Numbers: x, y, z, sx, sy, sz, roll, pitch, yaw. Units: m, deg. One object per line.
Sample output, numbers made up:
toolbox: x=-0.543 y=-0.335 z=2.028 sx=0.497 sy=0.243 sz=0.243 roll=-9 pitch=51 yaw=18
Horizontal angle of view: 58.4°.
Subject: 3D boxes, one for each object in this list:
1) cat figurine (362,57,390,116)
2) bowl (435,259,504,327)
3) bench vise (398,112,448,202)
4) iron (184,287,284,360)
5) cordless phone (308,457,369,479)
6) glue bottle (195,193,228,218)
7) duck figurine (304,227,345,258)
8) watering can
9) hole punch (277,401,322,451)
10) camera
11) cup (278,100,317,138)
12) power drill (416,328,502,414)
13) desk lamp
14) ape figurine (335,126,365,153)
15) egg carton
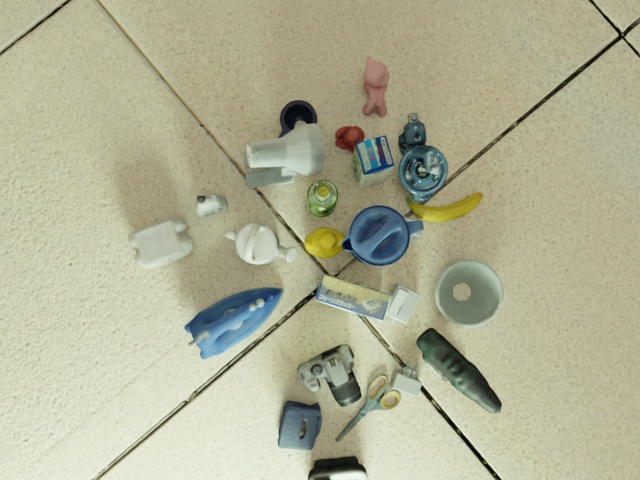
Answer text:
cat figurine: x=0.142 y=-0.385 z=1.430 sx=0.067 sy=0.117 sz=0.128 roll=-2 pitch=86 yaw=0
bowl: x=0.362 y=0.131 z=1.419 sx=0.167 sy=0.074 sz=0.167 roll=0 pitch=86 yaw=-1
bench vise: x=0.232 y=-0.202 z=1.367 sx=0.121 sy=0.219 sz=0.207 roll=-27 pitch=87 yaw=-2
iron: x=-0.202 y=0.186 z=1.376 sx=0.258 sy=0.141 sz=0.118 roll=-32 pitch=87 yaw=-2
cordless phone: x=0.043 y=0.578 z=1.331 sx=0.147 sy=0.185 sz=0.094 roll=-10 pitch=86 yaw=-1
glue bottle: x=-0.271 y=-0.089 z=1.378 sx=0.078 sy=0.173 sz=0.037 roll=-21 pitch=86 yaw=-2
duck figurine: x=0.013 y=0.005 z=1.418 sx=0.104 sy=0.086 sz=0.077 roll=-4 pitch=86 yaw=-1
watering can: x=-0.143 y=0.008 z=1.362 sx=0.173 sy=0.194 sz=0.101 roll=-4 pitch=86 yaw=-1
hole punch: x=-0.048 y=0.450 z=1.386 sx=0.101 sy=0.091 sz=0.109 roll=11 pitch=86 yaw=0
camera: x=0.033 y=0.340 z=1.389 sx=0.143 sy=0.101 sz=0.137 roll=-25 pitch=87 yaw=-2
cup: x=-0.060 y=-0.283 z=1.432 sx=0.091 sy=0.095 sz=0.118 roll=39 pitch=87 yaw=2
power drill: x=0.313 y=0.298 z=1.341 sx=0.229 sy=0.208 sz=0.075 roll=45 pitch=87 yaw=2
desk lamp: x=-0.091 y=-0.195 z=1.367 sx=0.203 sy=0.213 sz=0.118 roll=-10 pitch=86 yaw=-1
ape figurine: x=0.079 y=-0.257 z=1.433 sx=0.076 sy=0.092 sz=0.078 roll=-29 pitch=87 yaw=-2
egg carton: x=-0.394 y=0.008 z=1.422 sx=0.150 sy=0.069 sz=0.107 roll=-21 pitch=87 yaw=-2
